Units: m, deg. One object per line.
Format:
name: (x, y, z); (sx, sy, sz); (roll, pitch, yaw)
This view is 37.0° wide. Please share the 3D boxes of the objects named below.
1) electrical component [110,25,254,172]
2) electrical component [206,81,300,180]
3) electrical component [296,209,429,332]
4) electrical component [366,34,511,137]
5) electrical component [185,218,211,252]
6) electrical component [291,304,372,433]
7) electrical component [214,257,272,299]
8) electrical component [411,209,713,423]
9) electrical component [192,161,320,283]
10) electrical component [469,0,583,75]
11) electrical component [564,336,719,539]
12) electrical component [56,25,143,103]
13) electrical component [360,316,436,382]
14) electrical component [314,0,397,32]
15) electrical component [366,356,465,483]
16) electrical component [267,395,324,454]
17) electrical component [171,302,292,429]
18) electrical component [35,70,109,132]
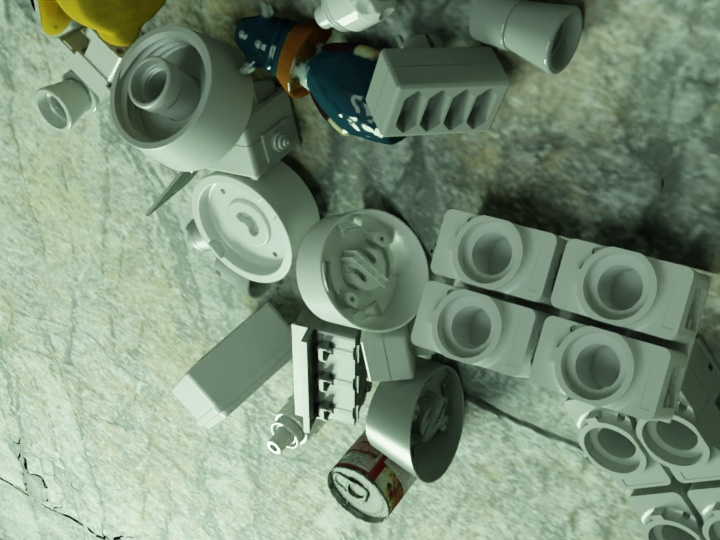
electrical component: (-0.143, -0.135, 0.827); (0.108, 0.060, 0.108); (-6, 77, 28)
electrical component: (-0.097, -0.119, 0.879); (0.096, 0.061, 0.061); (13, 132, 33)
electrical component: (0.000, 0.000, 0.874); (0.064, 0.099, 0.099); (1, 125, 48)
electrical component: (0.047, -0.135, 0.737); (0.047, 0.083, 0.075); (110, 147, -49)
electrical component: (-0.134, -0.037, 1.005); (0.061, 0.035, 0.035); (-10, 117, 42)
electrical component: (-0.025, 0.085, 0.989); (0.063, 0.078, 0.121); (13, 133, 13)
electrical component: (-0.109, 0.000, 1.014); (0.046, 0.040, 0.040); (26, 138, 29)
electrical component: (0.137, 0.029, 0.762); (0.186, 0.060, 0.105); (16, 91, 31)
electrical component: (-0.085, -0.050, 0.930); (0.108, 0.060, 0.108); (24, 137, 25)
electrical component: (0.103, -0.156, 0.688); (0.065, 0.044, 0.044); (27, 138, 28)
electrical component: (0.250, 0.151, 0.816); (0.105, 0.060, 0.186); (-21, 109, 49)
electrical component: (-0.219, -0.189, 0.940); (0.081, 0.042, 0.064); (45, 138, -1)
electrical component: (0.044, 0.054, 0.914); (0.077, 0.065, 0.047); (-5, 125, 10)
electrical component: (-0.007, -0.187, 0.753); (0.062, 0.043, 0.043); (-15, 113, 48)
electrical component: (0.053, 0.127, 0.938); (0.064, 0.099, 0.099); (23, 137, 34)
electrical component: (-0.070, 0.162, 1.105); (0.048, 0.062, 0.048); (24, 137, 24)
electrical component: (-0.119, 0.093, 1.031); (0.056, 0.109, 0.109); (49, 157, 0)
electrical component: (-0.265, -0.160, 0.994); (0.045, 0.055, 0.045); (24, 137, 24)
